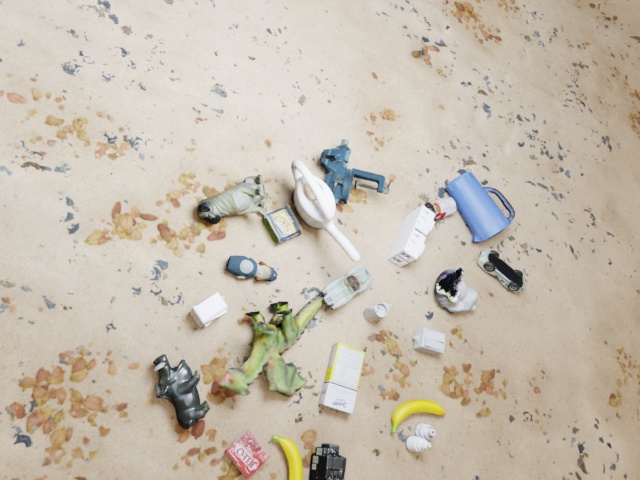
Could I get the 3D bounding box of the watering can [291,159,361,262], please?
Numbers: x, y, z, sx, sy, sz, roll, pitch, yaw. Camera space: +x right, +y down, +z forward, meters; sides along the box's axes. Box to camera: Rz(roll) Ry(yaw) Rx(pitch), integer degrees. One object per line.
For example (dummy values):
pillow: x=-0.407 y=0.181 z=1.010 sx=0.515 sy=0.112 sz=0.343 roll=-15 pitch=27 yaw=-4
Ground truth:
watering can: x=0.005 y=-0.077 z=1.522 sx=0.104 sy=0.222 sz=0.349 roll=-29 pitch=85 yaw=-10

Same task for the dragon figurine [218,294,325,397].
dragon figurine: x=-0.096 y=0.301 z=1.413 sx=0.413 sy=0.122 sz=0.242 roll=-12 pitch=94 yaw=-41

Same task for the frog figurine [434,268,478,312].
frog figurine: x=0.451 y=0.173 z=1.701 sx=0.157 sy=0.122 sz=0.140 roll=39 pitch=43 yaw=-48
